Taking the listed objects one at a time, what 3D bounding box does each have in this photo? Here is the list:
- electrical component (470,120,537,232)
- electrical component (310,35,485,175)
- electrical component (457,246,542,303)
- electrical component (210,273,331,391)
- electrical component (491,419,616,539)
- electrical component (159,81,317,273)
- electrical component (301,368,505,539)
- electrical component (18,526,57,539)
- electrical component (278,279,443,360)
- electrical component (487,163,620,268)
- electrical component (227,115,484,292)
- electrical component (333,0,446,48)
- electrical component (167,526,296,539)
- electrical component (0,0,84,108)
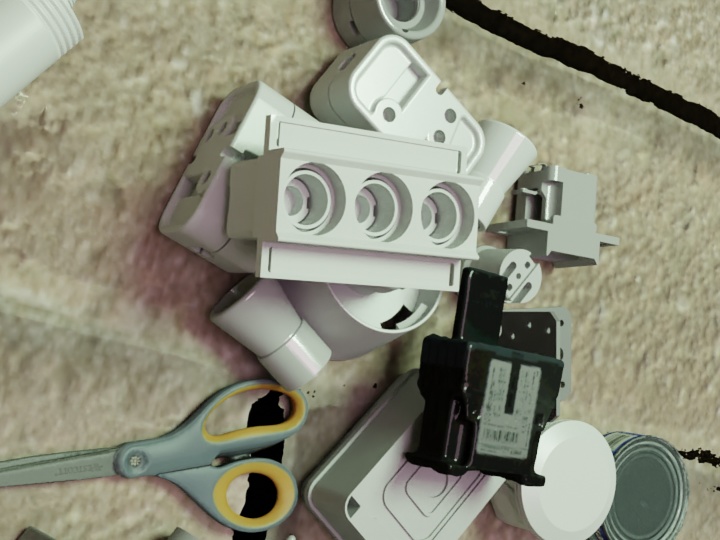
[{"bbox_3d":[0.079,-0.058,0.691,0.044,0.044,0.065,37,76,-25],"label":"electrical component"},{"bbox_3d":[0.020,-0.088,0.644,0.095,0.059,0.053,45,68,-22],"label":"electrical component"},{"bbox_3d":[0.089,0.004,0.692,0.040,0.046,0.040,0,89,-31],"label":"electrical component"},{"bbox_3d":[-0.048,0.036,0.607,0.044,0.044,0.065,-46,106,-23],"label":"electrical component"},{"bbox_3d":[0.125,0.137,0.710,0.080,0.051,0.080,0,89,-31],"label":"electrical component"},{"bbox_3d":[-0.060,-0.048,0.599,0.059,0.054,0.095,33,74,-27],"label":"electrical component"},{"bbox_3d":[0.030,0.123,0.649,0.113,0.057,0.078,-46,111,-23],"label":"electrical component"},{"bbox_3d":[-0.125,0.184,0.527,0.108,0.109,0.056,46,65,-22],"label":"electrical component"},{"bbox_3d":[0.000,0.000,0.643,0.099,0.064,0.099,11,71,-32],"label":"electrical component"},{"bbox_3d":[0.131,-0.036,0.721,0.081,0.042,0.063,10,83,-31],"label":"electrical component"},{"bbox_3d":[-0.003,-0.032,0.563,0.121,0.063,0.078,5,88,-33],"label":"electrical component"},{"bbox_3d":[0.019,-0.160,0.651,0.055,0.047,0.055,0,89,-31],"label":"electrical component"},{"bbox_3d":[-0.052,0.185,0.602,0.138,0.052,0.073,46,68,-23],"label":"electrical component"},{"bbox_3d":[-0.174,-0.115,0.537,0.081,0.043,0.043,-48,112,-22],"label":"electrical component"}]
